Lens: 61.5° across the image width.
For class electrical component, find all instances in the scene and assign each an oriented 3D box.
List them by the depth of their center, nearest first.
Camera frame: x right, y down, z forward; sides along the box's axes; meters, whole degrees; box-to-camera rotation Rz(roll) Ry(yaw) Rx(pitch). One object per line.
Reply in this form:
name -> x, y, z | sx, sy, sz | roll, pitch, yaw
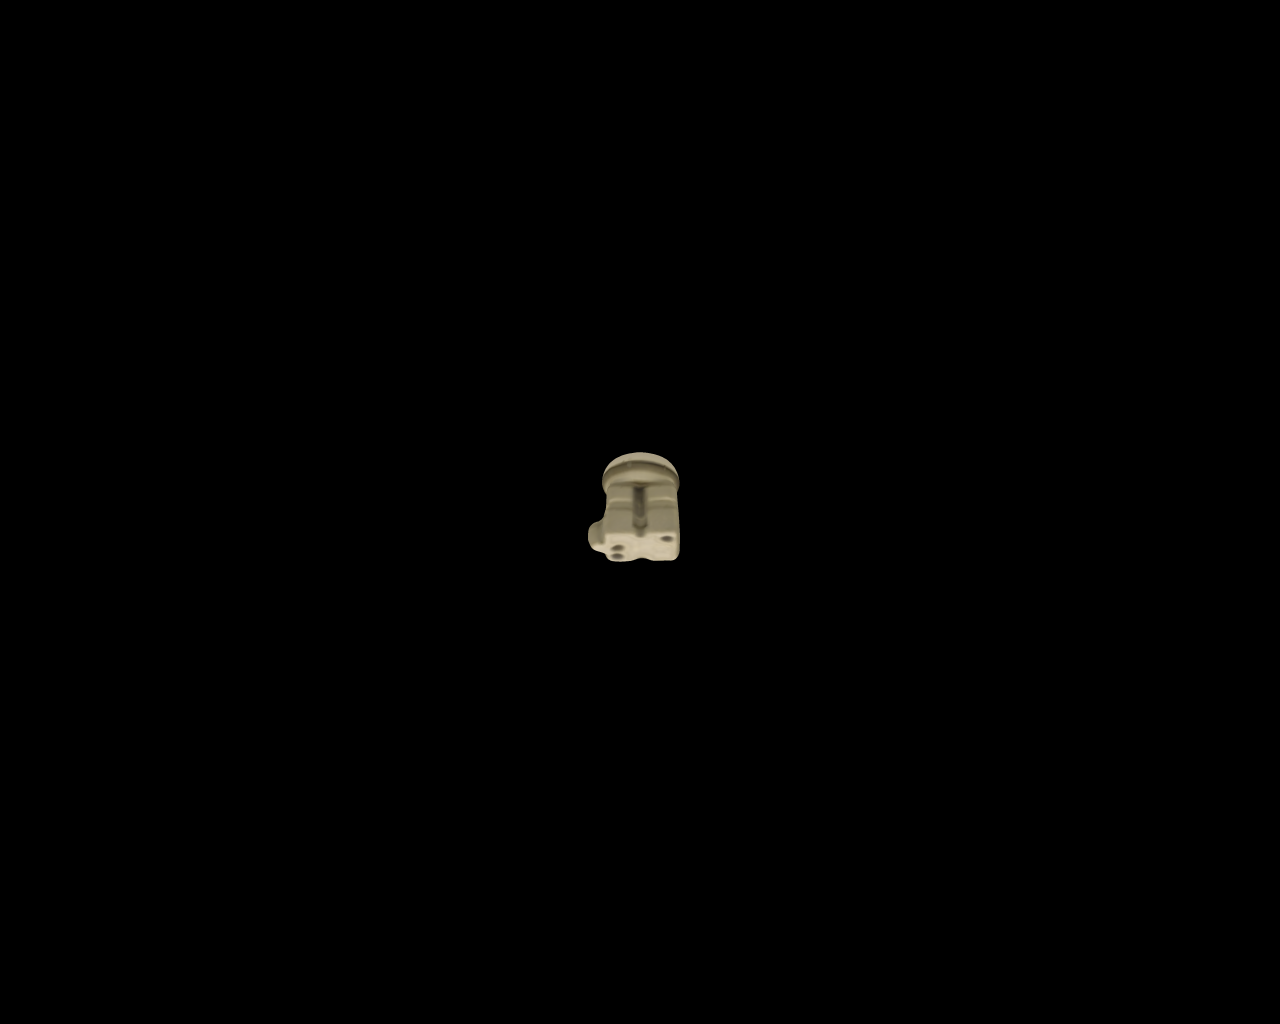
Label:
electrical component -> 0.001, -0.003, 0.650 | 0.066, 0.055, 0.048 | 0, -32, 0
